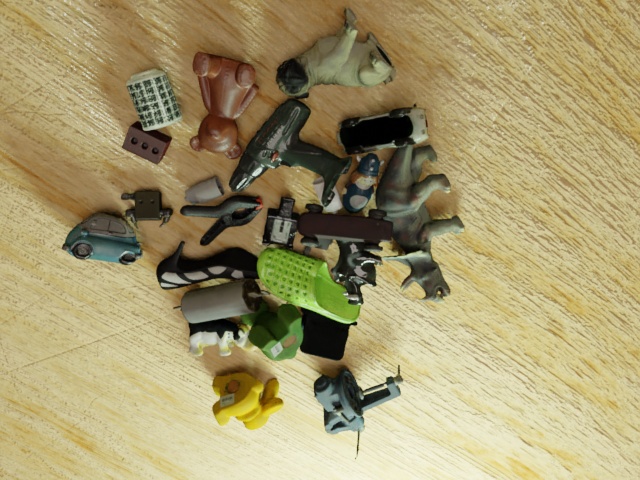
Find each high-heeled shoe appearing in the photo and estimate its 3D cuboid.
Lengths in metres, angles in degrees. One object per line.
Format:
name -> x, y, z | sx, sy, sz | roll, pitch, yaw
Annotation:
high-heeled shoe -> -0.238, 0.084, 1.205 | 0.249, 0.086, 0.145 | 20, 121, -12

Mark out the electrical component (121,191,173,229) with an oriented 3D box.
electrical component -> -0.369, -0.065, 1.150 | 0.102, 0.045, 0.078 | -7, 85, -3

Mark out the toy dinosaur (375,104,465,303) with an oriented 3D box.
toy dinosaur -> 0.188, -0.066, 1.142 | 0.192, 0.131, 0.404 | -22, 106, 6

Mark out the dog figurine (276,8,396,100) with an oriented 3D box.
dog figurine -> 0.030, -0.320, 1.041 | 0.190, 0.121, 0.172 | -37, 107, 27

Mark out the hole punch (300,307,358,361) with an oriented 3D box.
hole punch -> 0.006, 0.217, 1.274 | 0.142, 0.092, 0.115 | 16, 82, -8

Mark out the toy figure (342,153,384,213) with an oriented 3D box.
toy figure -> 0.089, -0.116, 1.110 | 0.064, 0.058, 0.154 | -17, 153, -25

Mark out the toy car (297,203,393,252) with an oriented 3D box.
toy car -> 0.051, -0.025, 1.118 | 0.202, 0.053, 0.089 | 5, 81, 12

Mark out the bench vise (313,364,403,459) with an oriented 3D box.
bench vise -> 0.103, 0.398, 1.329 | 0.241, 0.129, 0.223 | -25, 111, 15

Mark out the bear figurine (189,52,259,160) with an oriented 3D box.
bear figurine -> -0.193, -0.250, 1.034 | 0.120, 0.132, 0.195 | 17, 105, -4

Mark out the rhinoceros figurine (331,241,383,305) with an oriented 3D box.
rhinoceros figurine -> 0.078, 0.049, 1.179 | 0.112, 0.073, 0.190 | -11, 98, -7

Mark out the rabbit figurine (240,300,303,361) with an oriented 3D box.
rabbit figurine -> -0.115, 0.185, 1.224 | 0.121, 0.170, 0.158 | -43, 144, -11

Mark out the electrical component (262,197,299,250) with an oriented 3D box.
electrical component -> -0.083, -0.042, 1.169 | 0.075, 0.048, 0.119 | 7, 112, -7

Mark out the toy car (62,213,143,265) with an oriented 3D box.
toy car -> -0.455, -0.007, 1.139 | 0.162, 0.109, 0.102 | 9, 94, -17

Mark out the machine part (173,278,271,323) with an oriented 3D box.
machine part -> -0.218, 0.135, 1.184 | 0.243, 0.079, 0.079 | -13, 115, 23

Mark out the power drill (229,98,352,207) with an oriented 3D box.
power drill -> -0.053, -0.151, 1.091 | 0.207, 0.086, 0.232 | 34, 103, 11

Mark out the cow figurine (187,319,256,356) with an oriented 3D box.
cow figurine -> -0.227, 0.217, 1.265 | 0.167, 0.068, 0.098 | -1, 107, -3

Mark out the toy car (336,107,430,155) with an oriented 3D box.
toy car -> 0.119, -0.213, 1.061 | 0.202, 0.056, 0.073 | -3, 102, 39

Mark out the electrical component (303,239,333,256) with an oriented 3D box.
electrical component -> -0.002, -0.004, 1.204 | 0.063, 0.021, 0.094 | 17, 111, -10

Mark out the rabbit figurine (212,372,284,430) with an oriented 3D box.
rabbit figurine -> -0.173, 0.403, 1.337 | 0.162, 0.122, 0.173 | -23, 127, -3
